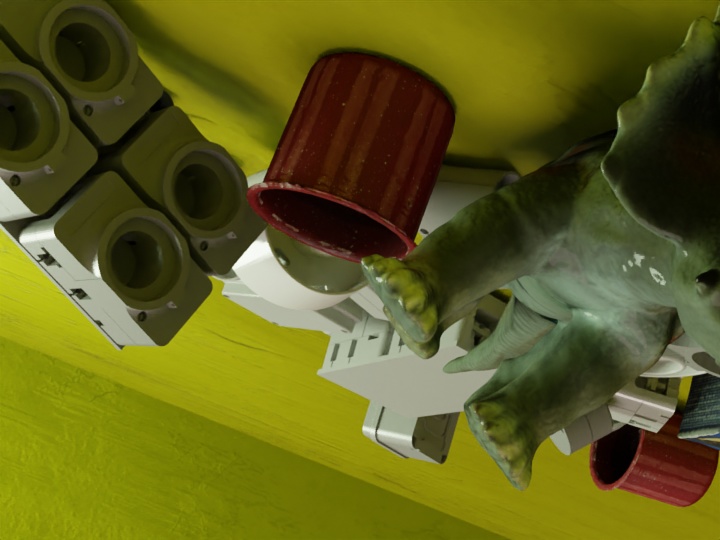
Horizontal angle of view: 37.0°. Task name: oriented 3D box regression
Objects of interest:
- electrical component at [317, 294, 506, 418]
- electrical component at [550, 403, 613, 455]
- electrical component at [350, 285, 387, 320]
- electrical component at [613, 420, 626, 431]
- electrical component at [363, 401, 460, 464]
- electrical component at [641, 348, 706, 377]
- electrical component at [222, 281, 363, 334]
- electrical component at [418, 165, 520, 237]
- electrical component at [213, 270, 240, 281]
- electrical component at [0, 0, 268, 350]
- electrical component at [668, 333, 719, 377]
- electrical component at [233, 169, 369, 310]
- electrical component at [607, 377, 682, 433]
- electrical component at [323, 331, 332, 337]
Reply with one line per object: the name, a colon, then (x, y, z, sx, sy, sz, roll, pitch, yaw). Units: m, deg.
electrical component: (0.065, 0.069, 0.895, 0.105, 0.060, 0.186, 29, 154, -28)
electrical component: (0.134, 0.083, 0.779, 0.052, 0.074, 0.138, 53, 166, 50)
electrical component: (0.000, 0.000, 0.812, 0.076, 0.047, 0.083, 10, 162, 33)
electrical component: (0.208, 0.110, 0.914, 0.055, 0.055, 0.047, 17, 168, 14)
electrical component: (0.056, 0.122, 1.038, 0.057, 0.113, 0.078, 6, 160, 35)
electrical component: (0.188, 0.031, 0.692, 0.099, 0.064, 0.099, 6, 159, 2)
electrical component: (-0.052, 0.011, 0.899, 0.078, 0.057, 0.113, 33, 161, -38)
electrical component: (0.050, -0.039, 0.620, 0.081, 0.043, 0.043, 9, 161, 36)
electrical component: (-0.069, -0.022, 0.808, 0.079, 0.043, 0.077, -26, 174, 19)
electrical component: (-0.144, -0.058, 0.581, 0.060, 0.105, 0.186, -4, 132, 51)
electrical component: (0.214, 0.025, 0.594, 0.150, 0.061, 0.089, 27, 164, -23)
electrical component: (-0.032, -0.025, 0.679, 0.099, 0.099, 0.064, 27, 157, -22)
electrical component: (0.214, 0.087, 0.830, 0.056, 0.050, 0.089, 17, 164, 12)
electrical component: (-0.005, 0.047, 0.988, 0.055, 0.045, 0.045, 29, 163, -28)
